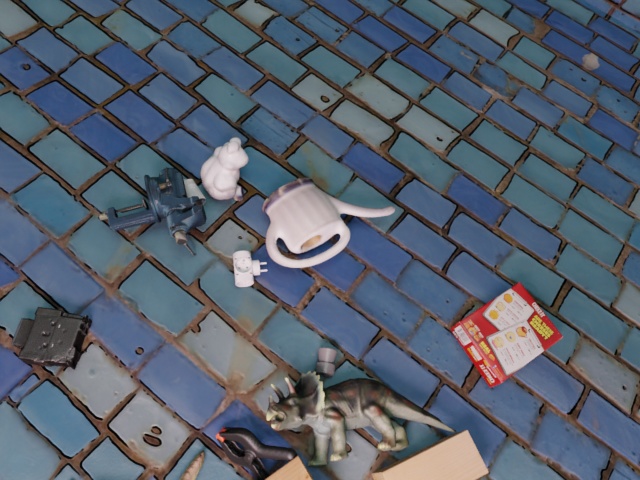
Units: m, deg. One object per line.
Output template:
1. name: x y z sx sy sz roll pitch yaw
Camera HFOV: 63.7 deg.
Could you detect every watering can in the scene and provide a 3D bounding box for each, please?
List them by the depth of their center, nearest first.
1. watering can: 0.004 -0.066 1.311 0.351 0.102 0.227 -29 70 -22

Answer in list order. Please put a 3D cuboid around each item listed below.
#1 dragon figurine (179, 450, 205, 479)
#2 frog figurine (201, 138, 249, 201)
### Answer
1. dragon figurine: -0.292 0.558 0.856 0.122 0.238 0.419 14 63 3
2. frog figurine: -0.242 -0.182 1.300 0.123 0.156 0.140 3 63 -7
